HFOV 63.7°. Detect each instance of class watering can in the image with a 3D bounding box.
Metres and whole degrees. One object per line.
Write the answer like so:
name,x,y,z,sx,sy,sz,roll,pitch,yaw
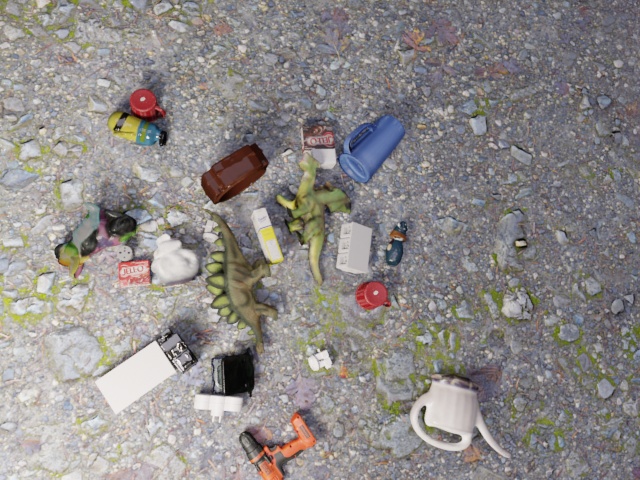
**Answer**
watering can,0.451,0.548,1.618,0.347,0.103,0.227,16,73,-8

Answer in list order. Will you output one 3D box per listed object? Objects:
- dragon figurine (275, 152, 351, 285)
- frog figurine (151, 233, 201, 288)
dragon figurine,0.005,-0.085,1.682,0.245,0.122,0.407,-27,100,-21
frog figurine,-0.434,0.055,1.536,0.137,0.123,0.159,-15,92,4
